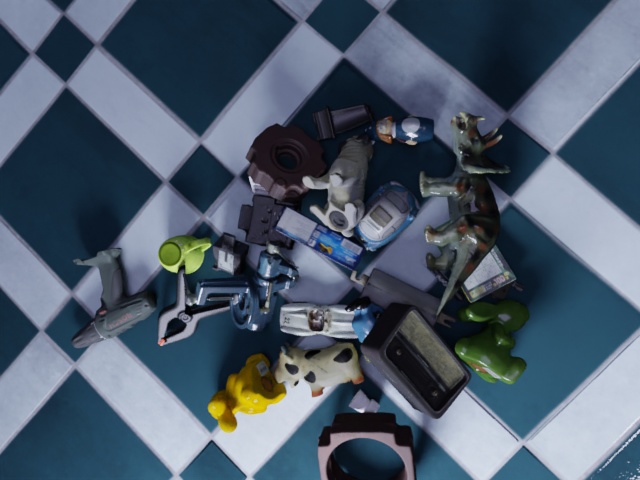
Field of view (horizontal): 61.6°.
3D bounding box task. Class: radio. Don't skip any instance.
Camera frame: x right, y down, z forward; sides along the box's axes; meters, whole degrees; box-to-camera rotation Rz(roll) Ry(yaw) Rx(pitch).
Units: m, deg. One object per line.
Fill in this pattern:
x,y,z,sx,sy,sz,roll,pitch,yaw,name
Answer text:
0.197,0.248,1.102,0.131,0.073,0.229,-47,109,-18,radio

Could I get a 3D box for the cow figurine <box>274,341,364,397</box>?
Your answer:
-0.010,0.276,1.194,0.195,0.085,0.127,-18,86,7,cow figurine

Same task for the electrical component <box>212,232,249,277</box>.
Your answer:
-0.204,0.023,1.221,0.075,0.048,0.119,16,128,11,electrical component

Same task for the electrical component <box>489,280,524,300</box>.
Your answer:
0.388,0.098,1.159,0.094,0.021,0.063,27,94,9,electrical component

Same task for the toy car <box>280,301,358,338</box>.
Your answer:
0.008,0.179,1.206,0.202,0.056,0.073,2,89,10,toy car

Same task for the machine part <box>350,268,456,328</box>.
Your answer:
0.177,0.130,1.168,0.243,0.079,0.079,25,93,9,machine part

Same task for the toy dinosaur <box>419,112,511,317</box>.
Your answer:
0.308,-0.052,1.117,0.192,0.131,0.404,-6,86,13,toy dinosaur

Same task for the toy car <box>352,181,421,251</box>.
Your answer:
0.137,-0.054,1.166,0.161,0.103,0.109,-44,82,4,toy car

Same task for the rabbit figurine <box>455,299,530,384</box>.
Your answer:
0.363,0.193,1.129,0.159,0.121,0.170,34,73,5,rabbit figurine

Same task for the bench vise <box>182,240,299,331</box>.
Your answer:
-0.169,0.104,1.167,0.129,0.240,0.223,56,134,43,bench vise

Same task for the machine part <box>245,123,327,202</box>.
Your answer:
-0.073,-0.174,1.185,0.179,0.056,0.179,7,64,-15,machine part

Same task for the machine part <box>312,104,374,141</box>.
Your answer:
0.053,-0.273,1.217,0.139,0.039,0.084,-11,82,11,machine part

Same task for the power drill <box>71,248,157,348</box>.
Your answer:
-0.521,0.132,1.287,0.232,0.086,0.207,-19,82,7,power drill

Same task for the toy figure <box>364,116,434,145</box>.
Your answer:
0.173,-0.244,1.187,0.155,0.057,0.064,1,48,11,toy figure

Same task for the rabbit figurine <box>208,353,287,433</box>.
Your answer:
-0.182,0.359,1.202,0.173,0.162,0.122,-30,97,25,rabbit figurine

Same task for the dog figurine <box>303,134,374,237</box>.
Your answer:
0.072,-0.121,1.167,0.121,0.190,0.172,12,128,33,dog figurine

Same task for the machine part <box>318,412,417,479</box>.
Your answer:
0.103,0.473,1.148,0.202,0.087,0.200,-5,103,13,machine part

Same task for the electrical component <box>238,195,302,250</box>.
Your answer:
-0.118,-0.042,1.232,0.134,0.058,0.114,9,89,9,electrical component

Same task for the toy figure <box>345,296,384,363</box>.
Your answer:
0.127,0.201,1.152,0.089,0.082,0.180,-31,101,-15,toy figure

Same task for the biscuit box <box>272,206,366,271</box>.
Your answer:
-0.002,-0.004,1.176,0.202,0.063,0.059,28,87,-11,biscuit box
